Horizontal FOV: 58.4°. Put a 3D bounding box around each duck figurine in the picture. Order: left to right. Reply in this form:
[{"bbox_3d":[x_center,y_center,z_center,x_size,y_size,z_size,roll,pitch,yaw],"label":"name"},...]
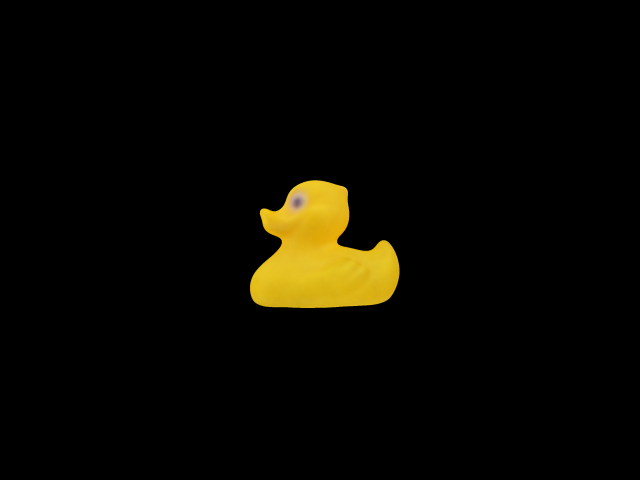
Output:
[{"bbox_3d":[0.004,0.001,0.400,0.104,0.086,0.077,0,0,-9],"label":"duck figurine"}]
